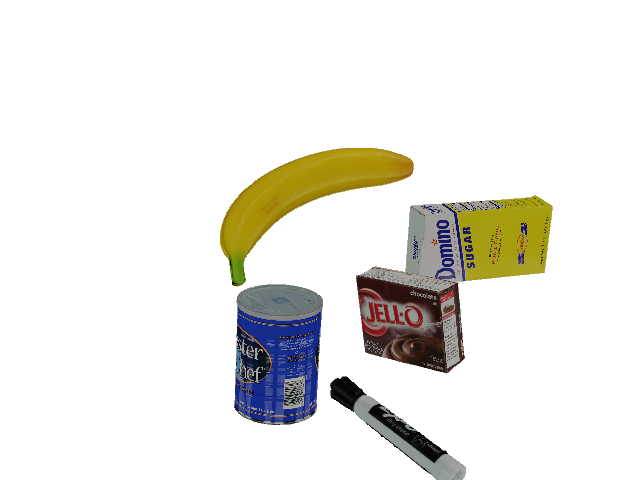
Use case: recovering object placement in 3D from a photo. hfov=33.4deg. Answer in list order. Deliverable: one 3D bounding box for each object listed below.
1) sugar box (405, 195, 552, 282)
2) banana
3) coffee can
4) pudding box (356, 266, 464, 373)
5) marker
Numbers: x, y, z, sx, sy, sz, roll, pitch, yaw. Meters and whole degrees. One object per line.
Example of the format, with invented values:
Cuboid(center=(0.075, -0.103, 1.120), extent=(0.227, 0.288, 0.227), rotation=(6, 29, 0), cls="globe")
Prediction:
Cuboid(center=(0.193, 0.000, 1.303), extent=(0.176, 0.093, 0.048), rotation=(-7, 22, -21), cls="sugar box")
Cuboid(center=(-0.014, -0.035, 0.890), extent=(0.197, 0.069, 0.037), rotation=(-34, -9, -22), cls="banana")
Cuboid(center=(-0.051, 0.135, 1.282), extent=(0.103, 0.140, 0.103), rotation=(3, 18, -1), cls="coffee can")
Cuboid(center=(0.093, 0.080, 1.110), extent=(0.114, 0.090, 0.039), rotation=(8, 25, 40), cls="pudding box")
Cuboid(center=(0.050, 0.131, 0.742), extent=(0.020, 0.020, 0.121), rotation=(0, 26, -48), cls="marker")
